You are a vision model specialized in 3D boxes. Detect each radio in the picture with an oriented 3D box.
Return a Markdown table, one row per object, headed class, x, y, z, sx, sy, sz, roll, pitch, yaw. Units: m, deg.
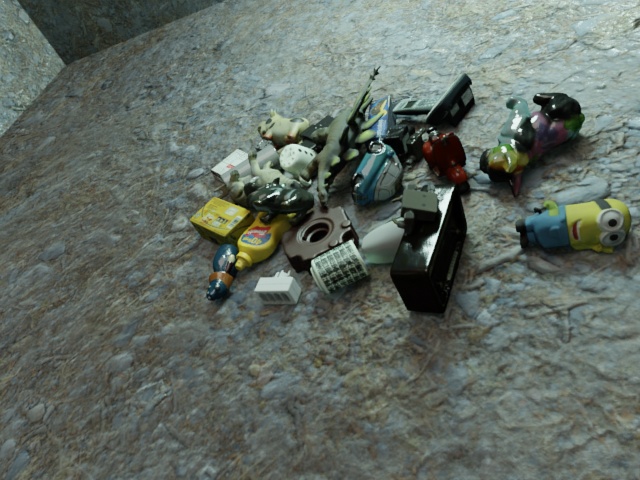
| class | x | y | z | sx | sy | sz | roll | pitch | yaw |
| --- | --- | --- | --- | --- | --- | --- | --- | --- | --- |
| radio | 0.208 | 0.016 | 0.990 | 0.073 | 0.131 | 0.229 | 2 | 48 | 32 |

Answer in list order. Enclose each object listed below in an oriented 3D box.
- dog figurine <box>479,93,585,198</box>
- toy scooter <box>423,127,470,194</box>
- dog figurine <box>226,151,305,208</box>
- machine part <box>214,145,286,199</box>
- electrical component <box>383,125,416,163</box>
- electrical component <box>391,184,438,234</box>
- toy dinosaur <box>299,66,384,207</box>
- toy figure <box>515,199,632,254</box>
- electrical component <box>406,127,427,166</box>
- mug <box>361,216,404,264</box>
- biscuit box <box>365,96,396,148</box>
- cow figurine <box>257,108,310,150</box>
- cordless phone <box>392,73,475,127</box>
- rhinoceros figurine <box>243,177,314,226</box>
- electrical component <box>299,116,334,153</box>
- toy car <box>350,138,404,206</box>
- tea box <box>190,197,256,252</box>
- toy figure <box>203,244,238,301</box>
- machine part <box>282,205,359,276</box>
| class | x | y | z | sx | sy | sz | roll | pitch | yaw |
| --- | --- | --- | --- | --- | --- | --- | --- | --- | --- |
| dog figurine | 0.435 | -0.193 | 1.107 | 0.192 | 0.108 | 0.219 | 3 | 53 | 29 |
| toy scooter | 0.271 | -0.193 | 1.178 | 0.075 | 0.135 | 0.184 | -25 | 38 | 6 |
| dog figurine | -0.139 | -0.112 | 1.375 | 0.191 | 0.121 | 0.172 | 47 | 112 | 33 |
| machine part | -0.187 | -0.191 | 1.492 | 0.243 | 0.079 | 0.079 | -33 | 39 | -4 |
| electrical component | 0.197 | -0.244 | 1.321 | 0.048 | 0.074 | 0.119 | -2 | 36 | 28 |
| electrical component | 0.169 | -0.058 | 0.958 | 0.078 | 0.045 | 0.102 | 6 | 46 | -1 |
| toy dinosaur | 0.068 | -0.266 | 1.340 | 0.198 | 0.105 | 0.471 | -33 | 32 | 44 |
| toy figure | 0.442 | -0.029 | 0.941 | 0.180 | 0.082 | 0.089 | -6 | 46 | 29 |
| electrical component | 0.231 | -0.223 | 1.289 | 0.021 | 0.063 | 0.094 | 19 | 59 | 43 |
| mug | 0.140 | -0.003 | 1.093 | 0.107 | 0.080 | 0.109 | -20 | 43 | 25 |
| biscuit box | 0.161 | -0.294 | 1.409 | 0.059 | 0.062 | 0.203 | -12 | 41 | 22 |
| cow figurine | -0.110 | -0.328 | 1.592 | 0.195 | 0.085 | 0.127 | 9 | 58 | 40 |
| cordless phone | 0.290 | -0.359 | 1.391 | 0.184 | 0.088 | 0.146 | 13 | 55 | 45 |
| rhinoceros figurine | -0.105 | -0.099 | 1.255 | 0.191 | 0.073 | 0.112 | 12 | 55 | 33 |
| electrical component | 0.010 | -0.281 | 1.489 | 0.134 | 0.058 | 0.115 | -41 | 39 | -16 |
| toy car | 0.139 | -0.147 | 1.236 | 0.103 | 0.109 | 0.161 | 22 | 66 | 16 |
| tea box | -0.242 | -0.039 | 1.368 | 0.098 | 0.068 | 0.170 | -45 | 41 | -20 |
| toy figure | -0.225 | 0.078 | 1.238 | 0.058 | 0.064 | 0.154 | 13 | 49 | -8 |
| machine part | -0.002 | -0.004 | 1.197 | 0.179 | 0.056 | 0.179 | -18 | 39 | 15 |
